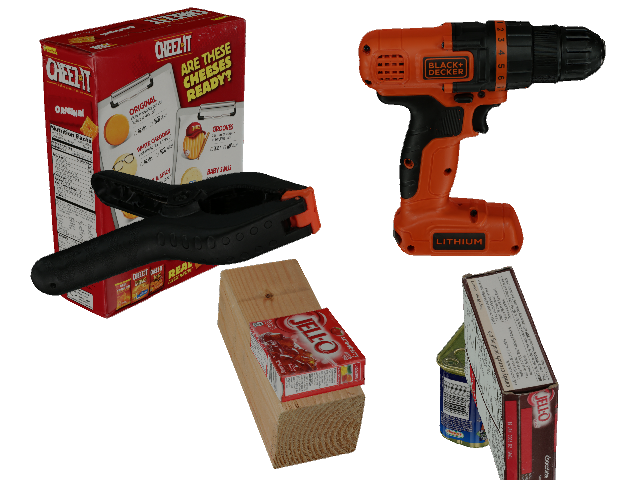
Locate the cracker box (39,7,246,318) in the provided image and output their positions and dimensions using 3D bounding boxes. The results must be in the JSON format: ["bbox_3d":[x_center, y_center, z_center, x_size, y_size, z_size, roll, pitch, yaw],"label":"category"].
[{"bbox_3d":[-0.138,-0.067,0.861,0.072,0.214,0.163,19,29,33],"label":"cracker box"}]

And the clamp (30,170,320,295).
[{"bbox_3d":[-0.089,-0.006,0.646,0.172,0.039,0.120,-1,40,23],"label":"clamp"}]

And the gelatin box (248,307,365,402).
[{"bbox_3d":[-0.012,0.092,0.883,0.073,0.030,0.089,-9,28,-17],"label":"gelatin box"}]

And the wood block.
[{"bbox_3d":[-0.035,0.123,1.114,0.090,0.090,0.206,-9,42,-18],"label":"wood block"}]

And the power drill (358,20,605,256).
[{"bbox_3d":[0.125,-0.080,0.838,0.184,0.188,0.057,1,27,8],"label":"power drill"}]

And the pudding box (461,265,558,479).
[{"bbox_3d":[0.121,0.087,0.686,0.039,0.090,0.113,-10,39,-3],"label":"pudding box"}]

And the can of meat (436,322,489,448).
[{"bbox_3d":[0.150,0.134,1.009,0.058,0.084,0.101,11,28,26],"label":"can of meat"}]
